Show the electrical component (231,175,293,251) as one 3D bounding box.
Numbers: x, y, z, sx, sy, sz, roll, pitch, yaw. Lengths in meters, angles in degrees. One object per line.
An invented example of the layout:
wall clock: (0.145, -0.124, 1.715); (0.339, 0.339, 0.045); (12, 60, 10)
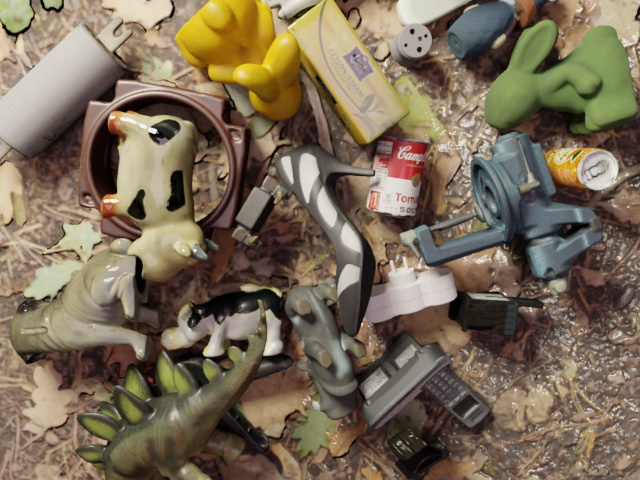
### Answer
electrical component: (-0.077, -0.031, 0.698); (0.045, 0.078, 0.102); (30, 82, 6)

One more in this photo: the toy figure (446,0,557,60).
toy figure: (0.239, -0.296, 0.703); (0.154, 0.058, 0.064); (-33, 106, -2)

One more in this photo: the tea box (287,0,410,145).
tea box: (0.032, -0.207, 0.685); (0.068, 0.098, 0.169); (-36, 98, 2)

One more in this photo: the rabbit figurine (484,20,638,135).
rabbit figurine: (0.298, -0.201, 0.694); (0.170, 0.121, 0.159); (-10, 107, 13)

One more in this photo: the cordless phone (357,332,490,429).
cordless phone: (0.154, 0.237, 0.782); (0.146, 0.089, 0.184); (-45, 115, 4)

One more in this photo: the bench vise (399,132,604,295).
bench vise: (0.230, -0.015, 0.713); (0.241, 0.129, 0.223); (-19, 102, 3)

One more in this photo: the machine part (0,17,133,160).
machine part: (-0.329, -0.186, 0.677); (0.243, 0.079, 0.079); (-42, 99, 3)

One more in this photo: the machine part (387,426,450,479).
machine part: (0.141, 0.310, 0.779); (0.084, 0.039, 0.138); (-27, 139, 7)

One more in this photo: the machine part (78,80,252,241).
machine part: (-0.198, -0.096, 0.696); (0.201, 0.087, 0.201); (10, 100, -5)

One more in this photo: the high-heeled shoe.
high-heeled shoe: (-0.001, -0.002, 0.709); (0.145, 0.086, 0.248); (4, 88, 19)

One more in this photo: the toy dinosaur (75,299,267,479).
toy dinosaur: (-0.204, 0.257, 0.720); (0.471, 0.105, 0.198); (-39, 100, 16)

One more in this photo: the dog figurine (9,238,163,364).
dog figurine: (-0.317, 0.077, 0.696); (0.191, 0.121, 0.172); (0, 104, -2)

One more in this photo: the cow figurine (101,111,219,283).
cow figurine: (-0.180, -0.046, 0.623); (0.127, 0.085, 0.194); (7, 99, 2)

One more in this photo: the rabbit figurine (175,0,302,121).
rabbit figurine: (-0.077, -0.222, 0.663); (0.122, 0.162, 0.173); (-41, 118, -8)

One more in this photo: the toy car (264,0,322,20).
toy car: (0.018, -0.351, 0.680); (0.202, 0.056, 0.073); (-27, 100, 1)

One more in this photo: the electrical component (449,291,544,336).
electrical component: (0.251, 0.102, 0.763); (0.119, 0.075, 0.047); (5, 99, -7)

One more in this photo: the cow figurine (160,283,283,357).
cow figurine: (-0.135, 0.109, 0.742); (0.167, 0.068, 0.098); (1, 94, -7)

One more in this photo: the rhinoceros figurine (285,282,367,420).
rhinoceros figurine: (0.002, 0.153, 0.740); (0.073, 0.112, 0.190); (-19, 87, -34)
